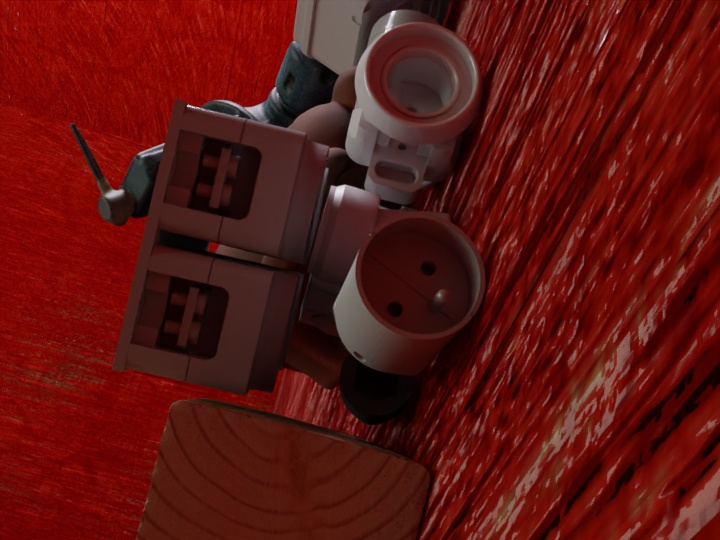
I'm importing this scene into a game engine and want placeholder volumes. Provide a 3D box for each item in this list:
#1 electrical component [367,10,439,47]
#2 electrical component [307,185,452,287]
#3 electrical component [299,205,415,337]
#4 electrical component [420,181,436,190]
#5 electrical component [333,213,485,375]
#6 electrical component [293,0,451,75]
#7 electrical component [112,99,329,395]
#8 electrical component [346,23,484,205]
[{"bbox_3d":[0.022,-0.120,0.738,0.138,0.052,0.073,109,175,-47],"label":"electrical component"},{"bbox_3d":[0.008,-0.011,0.479,0.045,0.055,0.045,-164,90,-87],"label":"electrical component"},{"bbox_3d":[0.000,0.000,0.589,0.080,0.051,0.080,-165,90,-86],"label":"electrical component"},{"bbox_3d":[0.029,-0.086,0.567,0.077,0.043,0.079,-91,18,-77],"label":"electrical component"},{"bbox_3d":[0.014,0.014,0.386,0.081,0.043,0.043,116,168,-70],"label":"electrical component"},{"bbox_3d":[0.012,-0.193,0.757,0.113,0.057,0.078,-39,-24,-34],"label":"electrical component"},{"bbox_3d":[-0.055,-0.007,0.500,0.186,0.060,0.105,-173,96,-88],"label":"electrical component"},{"bbox_3d":[0.025,-0.077,0.495,0.057,0.058,0.078,107,177,-72],"label":"electrical component"}]
